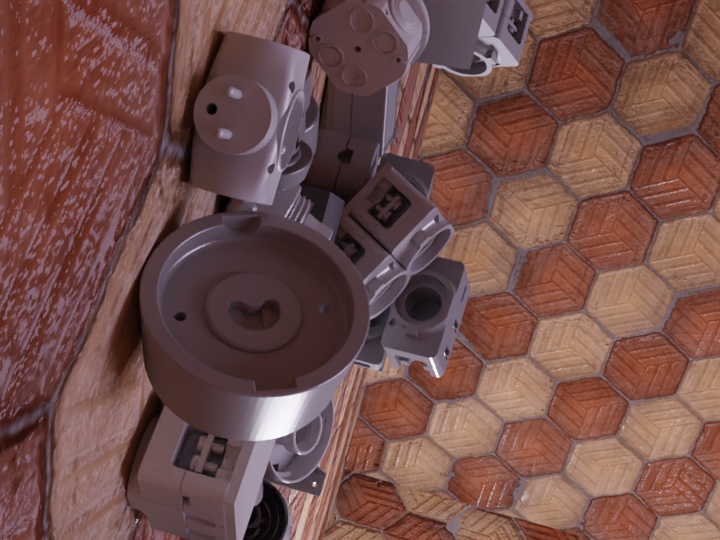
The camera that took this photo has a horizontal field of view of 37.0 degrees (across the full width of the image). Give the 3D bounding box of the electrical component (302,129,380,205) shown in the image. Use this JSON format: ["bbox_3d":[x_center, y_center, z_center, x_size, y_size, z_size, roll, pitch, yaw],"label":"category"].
[{"bbox_3d":[-0.021,-0.070,0.891,0.095,0.059,0.053,97,9,-63],"label":"electrical component"}]

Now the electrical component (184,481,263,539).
[{"bbox_3d":[-0.101,0.177,0.811,0.066,0.048,0.055,-63,175,-71],"label":"electrical component"}]

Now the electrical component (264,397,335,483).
[{"bbox_3d":[-0.068,0.129,0.905,0.099,0.064,0.099,-20,115,-52],"label":"electrical component"}]

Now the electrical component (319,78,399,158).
[{"bbox_3d":[0.000,-0.153,0.923,0.061,0.061,0.096,-63,159,-63],"label":"electrical component"}]

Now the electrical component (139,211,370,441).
[{"bbox_3d":[-0.054,0.031,0.522,0.060,0.108,0.108,109,-1,-49],"label":"electrical component"}]

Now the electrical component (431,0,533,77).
[{"bbox_3d":[0.074,-0.232,0.929,0.150,0.089,0.061,35,67,-51],"label":"electrical component"}]

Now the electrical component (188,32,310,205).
[{"bbox_3d":[-0.056,-0.073,0.514,0.079,0.044,0.077,-38,143,-83],"label":"electrical component"}]

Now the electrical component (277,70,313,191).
[{"bbox_3d":[-0.050,-0.077,0.589,0.066,0.048,0.055,-70,166,-53],"label":"electrical component"}]

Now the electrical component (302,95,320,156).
[{"bbox_3d":[-0.046,-0.077,0.658,0.078,0.040,0.040,99,7,-56],"label":"electrical component"}]

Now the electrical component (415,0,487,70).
[{"bbox_3d":[0.046,-0.245,0.779,0.186,0.105,0.060,100,-4,-48],"label":"electrical component"}]

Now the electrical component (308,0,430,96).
[{"bbox_3d":[0.006,-0.169,0.769,0.051,0.080,0.080,-63,168,-48],"label":"electrical component"}]

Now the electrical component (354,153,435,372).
[{"bbox_3d":[-0.007,-0.014,0.965,0.060,0.105,0.186,82,23,-79],"label":"electrical component"}]

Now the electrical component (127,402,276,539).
[{"bbox_3d":[-0.078,0.074,0.628,0.089,0.062,0.150,98,8,-58],"label":"electrical component"}]

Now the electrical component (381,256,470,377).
[{"bbox_3d":[0.056,0.036,0.913,0.055,0.050,0.089,65,41,-62],"label":"electrical component"}]

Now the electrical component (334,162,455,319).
[{"bbox_3d":[0.000,0.000,0.857,0.150,0.062,0.089,-46,163,0],"label":"electrical component"}]

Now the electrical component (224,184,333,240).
[{"bbox_3d":[-0.046,-0.032,0.634,0.048,0.062,0.048,-57,-171,14],"label":"electrical component"}]
